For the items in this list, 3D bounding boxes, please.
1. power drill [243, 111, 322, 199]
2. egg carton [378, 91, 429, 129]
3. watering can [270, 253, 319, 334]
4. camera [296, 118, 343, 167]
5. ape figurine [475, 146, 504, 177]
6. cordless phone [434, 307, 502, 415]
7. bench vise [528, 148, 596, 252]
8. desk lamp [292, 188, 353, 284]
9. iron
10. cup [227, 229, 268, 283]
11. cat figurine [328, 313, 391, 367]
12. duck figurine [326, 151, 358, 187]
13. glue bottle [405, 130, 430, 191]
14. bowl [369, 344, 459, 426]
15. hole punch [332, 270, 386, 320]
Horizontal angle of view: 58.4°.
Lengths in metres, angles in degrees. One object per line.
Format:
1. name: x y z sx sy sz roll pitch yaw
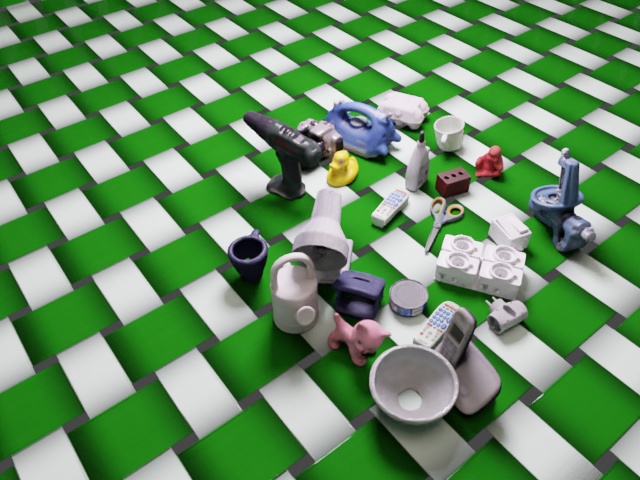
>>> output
1. power drill: -0.099 -0.217 1.495 0.229 0.209 0.076 24 51 23
2. egg carton: 0.255 -0.399 1.762 0.150 0.069 0.107 18 49 18
3. watering can: -0.049 0.105 1.189 0.101 0.194 0.172 -31 53 -26
4. camera: -0.023 -0.277 1.628 0.142 0.101 0.137 31 54 28
5. ape figurine: 0.469 -0.217 1.564 0.076 0.092 0.077 -30 52 -25
6. cordless phone: 0.278 0.224 1.072 0.094 0.185 0.147 -24 50 -21
7. bench vise: 0.594 -0.096 1.353 0.122 0.220 0.206 -27 51 -23
8. desk lamp: 0.012 0.005 1.273 0.118 0.214 0.203 5 46 6
9. iron: 0.106 -0.343 1.661 0.257 0.141 0.119 26 52 24
10. cup: -0.159 0.042 1.323 0.091 0.095 0.118 7 46 8
11. cat figurine: 0.077 0.190 1.157 0.127 0.118 0.067 28 53 26
12. duck figurine: 0.062 -0.206 1.567 0.077 0.086 0.105 34 55 29
13. glue bottle: 0.262 -0.215 1.510 0.037 0.173 0.078 30 54 27
14. bowl: 0.176 0.287 1.090 0.167 0.075 0.167 -1 46 1
15. hole punch: 0.084 0.106 1.258 0.108 0.091 0.101 13 47 14
